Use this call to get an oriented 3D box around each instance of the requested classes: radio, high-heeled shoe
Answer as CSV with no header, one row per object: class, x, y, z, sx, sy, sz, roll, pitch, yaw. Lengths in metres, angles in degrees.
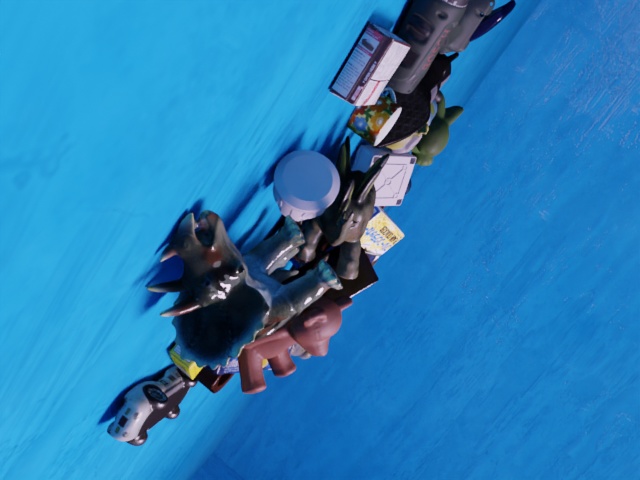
radio,-0.017,0.092,1.008,0.230,0.073,0.131,-28,-170,-10
high-heeled shoe,0.152,-0.246,0.947,0.249,0.086,0.145,-46,-169,-11

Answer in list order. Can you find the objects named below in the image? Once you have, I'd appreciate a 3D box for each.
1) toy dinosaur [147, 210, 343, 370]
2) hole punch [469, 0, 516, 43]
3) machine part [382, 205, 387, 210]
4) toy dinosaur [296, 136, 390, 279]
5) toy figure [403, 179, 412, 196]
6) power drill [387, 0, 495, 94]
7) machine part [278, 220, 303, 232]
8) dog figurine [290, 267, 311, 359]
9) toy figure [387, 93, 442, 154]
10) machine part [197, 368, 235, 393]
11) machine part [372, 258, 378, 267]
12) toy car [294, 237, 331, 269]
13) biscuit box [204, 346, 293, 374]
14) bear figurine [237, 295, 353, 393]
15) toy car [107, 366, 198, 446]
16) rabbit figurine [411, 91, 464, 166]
toy dinosaur,-0.086,0.074,0.681,0.192,0.131,0.404,-32,169,-9
hole punch,0.264,-0.381,0.924,0.142,0.092,0.115,-51,177,-44
machine part,0.124,-0.115,1.281,0.201,0.087,0.201,-51,172,-7
toy dinosaur,0.036,-0.050,0.825,0.471,0.105,0.198,-83,-170,-70
toy figure,0.131,-0.142,1.120,0.058,0.154,0.064,-44,-139,20
power drill,0.181,-0.316,0.741,0.232,0.086,0.207,-57,176,36
machine part,-0.059,-0.005,0.856,0.139,0.039,0.084,-54,-179,-4
dog figurine,-0.038,0.162,1.268,0.190,0.172,0.121,-47,-176,7
toy figure,0.167,-0.236,1.023,0.180,0.089,0.082,-58,-179,-34
machine part,-0.181,0.221,1.073,0.179,0.056,0.179,-53,171,-12
machine part,0.080,0.021,1.381,0.079,0.079,0.243,-53,-156,-3
toy car,-0.002,-0.003,1.004,0.202,0.089,0.053,-45,164,-55
biscuit box,-0.131,0.196,0.962,0.202,0.063,0.059,13,98,-58
bear figurine,-0.038,0.158,0.846,0.196,0.132,0.120,-15,-179,33
toy car,-0.240,0.237,0.791,0.073,0.056,0.201,-60,173,3
rabbit figurine,0.234,-0.226,1.134,0.159,0.121,0.170,-55,-163,12
